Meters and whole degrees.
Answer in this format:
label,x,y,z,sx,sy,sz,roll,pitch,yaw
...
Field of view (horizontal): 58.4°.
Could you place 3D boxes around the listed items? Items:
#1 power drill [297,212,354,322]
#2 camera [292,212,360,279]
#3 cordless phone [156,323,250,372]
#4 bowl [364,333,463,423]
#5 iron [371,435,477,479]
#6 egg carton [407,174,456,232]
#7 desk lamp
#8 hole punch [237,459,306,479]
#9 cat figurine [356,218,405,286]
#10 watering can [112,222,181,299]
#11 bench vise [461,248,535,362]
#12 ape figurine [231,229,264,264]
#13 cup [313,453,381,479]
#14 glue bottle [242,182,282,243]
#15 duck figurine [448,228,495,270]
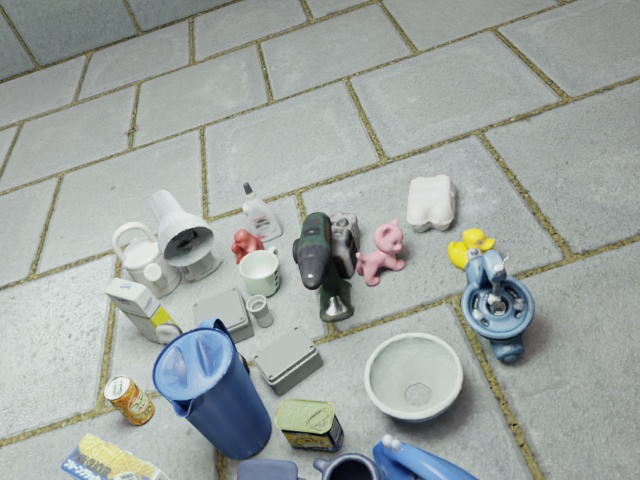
label,x,y,z,sx,sy,sz,roll,pitch,yaw
power drill,0.008,0.063,1.132,0.075,0.209,0.229,-12,43,9
camera,0.012,0.005,1.271,0.136,0.101,0.143,-3,45,18
cordless phone,-0.220,0.225,1.069,0.147,0.185,0.094,-3,45,18
bowl,0.163,0.247,0.984,0.167,0.075,0.167,-11,43,10
iron,0.159,0.350,0.830,0.257,0.142,0.119,26,59,38
egg carton,0.252,-0.085,1.296,0.107,0.069,0.150,-5,45,16
desk lamp,-0.313,-0.003,1.317,0.118,0.214,0.202,-32,44,-12
hole punch,-0.078,0.406,0.899,0.108,0.091,0.101,-5,45,16
cat figurine,0.129,0.016,1.203,0.128,0.118,0.067,-32,44,-12
watering can,-0.401,0.041,1.319,0.172,0.194,0.101,18,55,34
bench vise,0.287,0.080,1.001,0.121,0.220,0.206,-27,43,-8
ape figurine,-0.174,0.011,1.341,0.076,0.092,0.077,-35,44,-15
cup,0.045,0.382,0.875,0.117,0.095,0.092,18,55,34
glue bottle,-0.148,-0.068,1.352,0.078,0.173,0.037,-24,42,-4
duck figurine,0.309,0.012,1.162,0.104,0.086,0.077,9,50,28
